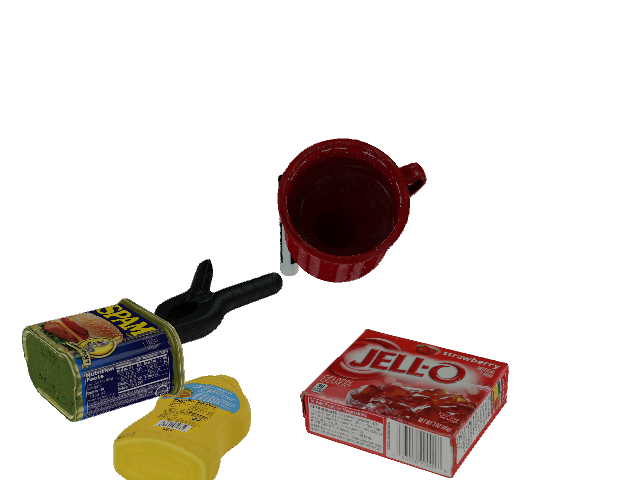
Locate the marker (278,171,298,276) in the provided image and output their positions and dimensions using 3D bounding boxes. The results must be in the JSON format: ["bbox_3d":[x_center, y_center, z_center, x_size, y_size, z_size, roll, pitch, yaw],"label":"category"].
[{"bbox_3d":[-0.032,-0.016,1.055,0.020,0.121,0.020,0,38,0],"label":"marker"}]

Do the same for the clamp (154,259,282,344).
[{"bbox_3d":[-0.124,0.073,1.219,0.120,0.039,0.171,-1,29,29],"label":"clamp"}]

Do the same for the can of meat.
[{"bbox_3d":[-0.162,0.087,0.786,0.083,0.057,0.102,-14,21,-34],"label":"can of meat"}]

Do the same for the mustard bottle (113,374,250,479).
[{"bbox_3d":[-0.122,0.180,1.057,0.096,0.058,0.191,7,18,15],"label":"mustard bottle"}]

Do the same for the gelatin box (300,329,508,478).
[{"bbox_3d":[0.045,0.083,0.570,0.089,0.030,0.073,12,30,29],"label":"gelatin box"}]

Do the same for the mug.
[{"bbox_3d":[0.025,-0.023,0.784,0.117,0.093,0.081,-30,-13,-11],"label":"mug"}]
